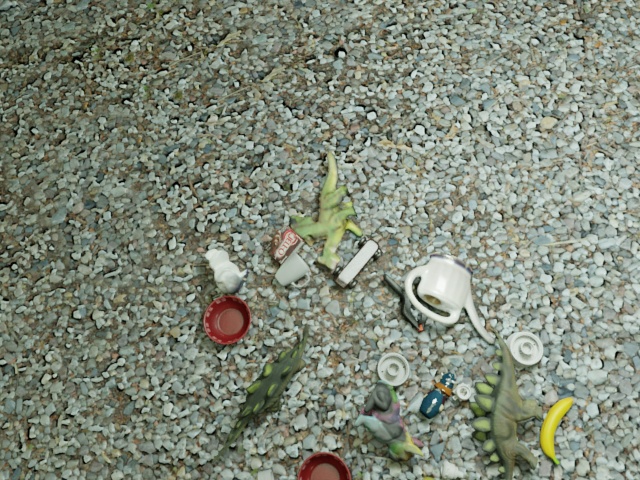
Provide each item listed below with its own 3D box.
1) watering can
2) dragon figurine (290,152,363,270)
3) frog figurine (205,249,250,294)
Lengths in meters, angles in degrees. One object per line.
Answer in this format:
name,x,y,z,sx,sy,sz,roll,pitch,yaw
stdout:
watering can,0.436,0.176,1.663,0.347,0.228,0.102,28,-23,-6
dragon figurine,0.005,-0.090,1.796,0.242,0.417,0.120,-22,-21,6
frog figurine,-0.325,0.105,1.729,0.159,0.121,0.139,29,16,-6
